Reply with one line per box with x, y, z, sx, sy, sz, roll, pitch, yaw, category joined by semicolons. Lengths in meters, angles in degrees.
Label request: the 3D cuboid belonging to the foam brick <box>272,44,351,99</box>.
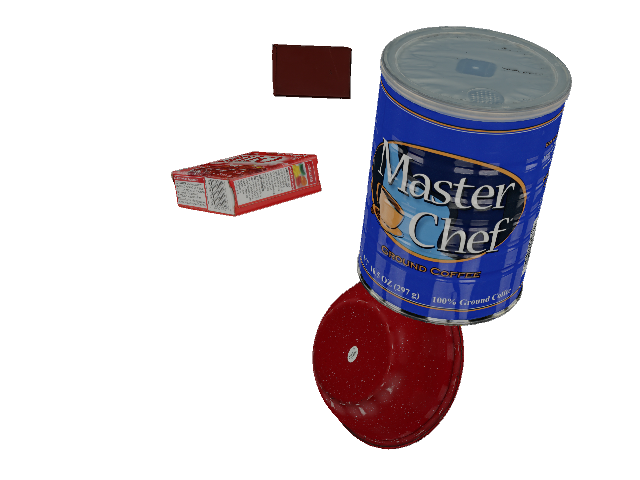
-0.009;-0.171;1.077;0.078;0.051;0.053;1;12;-5;foam brick

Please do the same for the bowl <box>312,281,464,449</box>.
0.045;0.100;0.932;0.162;0.162;0.055;0;-9;44;bowl

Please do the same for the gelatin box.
-0.054;-0.043;0.762;0.073;0.030;0.089;-17;15;-31;gelatin box

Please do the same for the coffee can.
0.078;-0.037;0.611;0.103;0.140;0.103;4;35;-3;coffee can
